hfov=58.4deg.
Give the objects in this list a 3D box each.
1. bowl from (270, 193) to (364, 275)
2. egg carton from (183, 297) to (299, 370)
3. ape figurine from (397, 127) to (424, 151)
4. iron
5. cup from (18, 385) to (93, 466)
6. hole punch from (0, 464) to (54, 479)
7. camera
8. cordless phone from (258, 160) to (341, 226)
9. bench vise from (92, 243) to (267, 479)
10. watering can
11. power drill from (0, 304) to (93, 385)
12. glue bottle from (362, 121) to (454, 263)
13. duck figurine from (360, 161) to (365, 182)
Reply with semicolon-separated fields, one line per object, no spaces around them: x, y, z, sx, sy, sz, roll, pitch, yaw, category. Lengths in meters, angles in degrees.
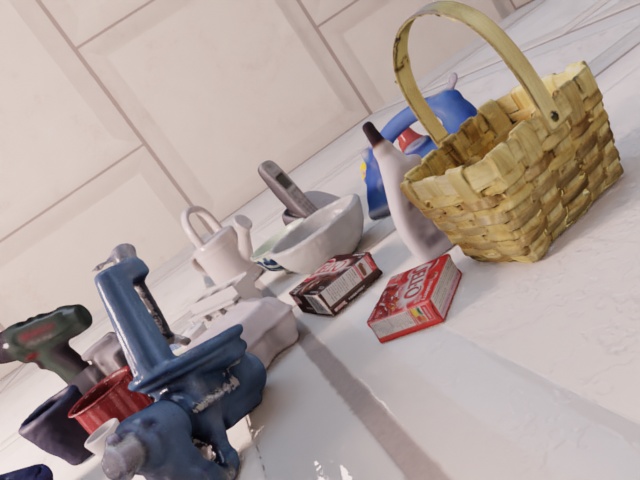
0.008;0.003;0.895;0.167;0.075;0.167;-33;12;8;bowl
-0.099;0.131;0.702;0.150;0.069;0.107;-41;13;-28;egg carton
0.180;-0.180;1.099;0.078;0.092;0.076;-34;12;3;ape figurine
0.152;-0.147;0.924;0.258;0.141;0.119;-30;13;25;iron
-0.359;0.268;0.816;0.092;0.095;0.117;-38;12;-16;cup
-0.375;0.314;0.687;0.101;0.091;0.108;-38;12;-14;hole punch
-0.383;0.232;1.008;0.137;0.101;0.143;-40;13;-23;camera
-0.037;-0.092;1.125;0.094;0.185;0.148;-29;14;27;cordless phone
-0.138;0.109;0.524;0.121;0.220;0.207;-34;12;5;bench vise
-0.203;0.008;1.164;0.173;0.194;0.101;-33;12;9;watering can
-0.506;0.234;1.075;0.229;0.208;0.075;-35;12;-2;power drill
0.100;-0.062;0.655;0.078;0.173;0.037;-36;12;-6;glue bottle
0.108;-0.112;1.045;0.077;0.086;0.104;-30;13;23;duck figurine
